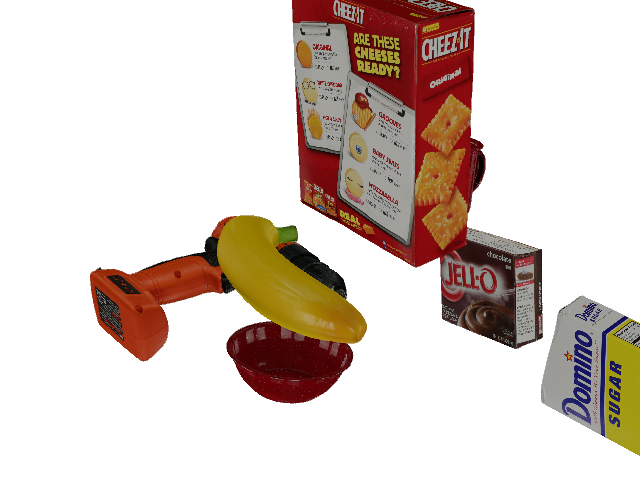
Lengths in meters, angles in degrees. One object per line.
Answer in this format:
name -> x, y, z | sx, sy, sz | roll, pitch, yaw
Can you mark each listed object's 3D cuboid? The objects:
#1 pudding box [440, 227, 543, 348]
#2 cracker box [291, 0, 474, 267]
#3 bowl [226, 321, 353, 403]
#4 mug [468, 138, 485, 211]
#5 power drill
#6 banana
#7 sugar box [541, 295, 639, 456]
pudding box -> 0.158, 0.042, 0.999 | 0.039, 0.090, 0.114 | -14, 18, -31
cracker box -> 0.052, -0.107, 0.915 | 0.072, 0.214, 0.164 | -21, 34, -31
bowl -> -0.041, 0.161, 1.362 | 0.162, 0.055, 0.162 | 5, 21, -2
mug -> 0.143, -0.076, 1.218 | 0.117, 0.081, 0.093 | -10, 23, -38
power drill -> -0.093, 0.043, 0.943 | 0.187, 0.057, 0.185 | -19, 27, -31
banana -> -0.028, 0.017, 0.684 | 0.069, 0.037, 0.198 | -4, 21, -13
sugar box -> 0.260, 0.122, 0.828 | 0.176, 0.093, 0.048 | 25, 34, 33
